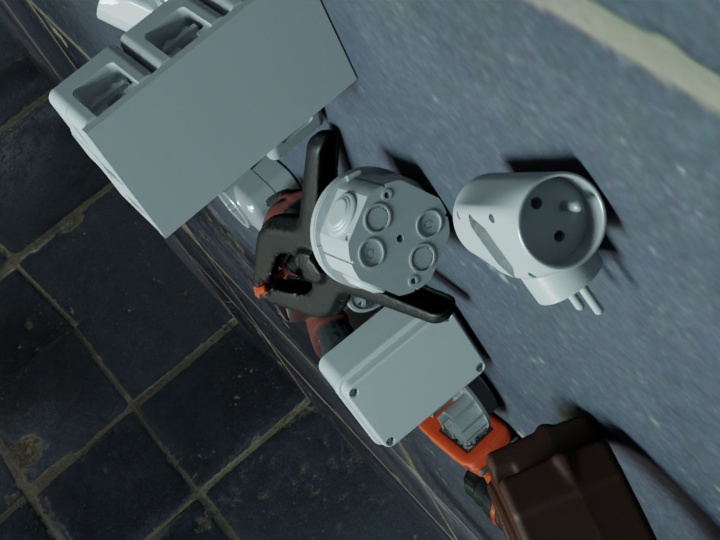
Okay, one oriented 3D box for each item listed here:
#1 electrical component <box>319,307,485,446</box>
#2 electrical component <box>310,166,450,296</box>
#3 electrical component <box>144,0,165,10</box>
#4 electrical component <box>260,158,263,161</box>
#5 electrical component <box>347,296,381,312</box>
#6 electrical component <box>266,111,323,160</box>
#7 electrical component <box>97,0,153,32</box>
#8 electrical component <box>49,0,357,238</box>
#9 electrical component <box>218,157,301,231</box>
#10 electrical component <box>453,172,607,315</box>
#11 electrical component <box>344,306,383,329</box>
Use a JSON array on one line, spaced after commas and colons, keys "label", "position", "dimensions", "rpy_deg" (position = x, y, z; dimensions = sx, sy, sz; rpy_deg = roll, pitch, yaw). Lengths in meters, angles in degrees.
[{"label": "electrical component", "position": [0.035, 0.077, 0.869], "dimensions": [0.078, 0.113, 0.057], "rpy_deg": [55, 172, -29]}, {"label": "electrical component", "position": [0.013, -0.024, 0.689], "dimensions": [0.080, 0.080, 0.051], "rpy_deg": [55, 164, -27]}, {"label": "electrical component", "position": [-0.133, -0.211, 0.733], "dimensions": [0.077, 0.044, 0.079], "rpy_deg": [49, 170, 2]}, {"label": "electrical component", "position": [-0.092, -0.125, 0.883], "dimensions": [0.081, 0.042, 0.063], "rpy_deg": [48, 172, 13]}, {"label": "electrical component", "position": [0.000, 0.000, 0.910], "dimensions": [0.047, 0.055, 0.055], "rpy_deg": [47, 170, 36]}, {"label": "electrical component", "position": [-0.073, -0.128, 0.760], "dimensions": [0.089, 0.050, 0.055], "rpy_deg": [46, 169, 19]}, {"label": "electrical component", "position": [-0.149, -0.205, 0.804], "dimensions": [0.077, 0.044, 0.079], "rpy_deg": [25, 137, -5]}, {"label": "electrical component", "position": [-0.089, -0.107, 0.619], "dimensions": [0.062, 0.150, 0.089], "rpy_deg": [39, 165, 41]}, {"label": "electrical component", "position": [-0.104, -0.081, 1.047], "dimensions": [0.095, 0.059, 0.053], "rpy_deg": [42, 167, 38]}, {"label": "electrical component", "position": [0.088, -0.010, 0.508], "dimensions": [0.079, 0.043, 0.077], "rpy_deg": [52, 170, -14]}, {"label": "electrical component", "position": [0.005, 0.060, 1.086], "dimensions": [0.061, 0.062, 0.096], "rpy_deg": [43, 168, 36]}]
